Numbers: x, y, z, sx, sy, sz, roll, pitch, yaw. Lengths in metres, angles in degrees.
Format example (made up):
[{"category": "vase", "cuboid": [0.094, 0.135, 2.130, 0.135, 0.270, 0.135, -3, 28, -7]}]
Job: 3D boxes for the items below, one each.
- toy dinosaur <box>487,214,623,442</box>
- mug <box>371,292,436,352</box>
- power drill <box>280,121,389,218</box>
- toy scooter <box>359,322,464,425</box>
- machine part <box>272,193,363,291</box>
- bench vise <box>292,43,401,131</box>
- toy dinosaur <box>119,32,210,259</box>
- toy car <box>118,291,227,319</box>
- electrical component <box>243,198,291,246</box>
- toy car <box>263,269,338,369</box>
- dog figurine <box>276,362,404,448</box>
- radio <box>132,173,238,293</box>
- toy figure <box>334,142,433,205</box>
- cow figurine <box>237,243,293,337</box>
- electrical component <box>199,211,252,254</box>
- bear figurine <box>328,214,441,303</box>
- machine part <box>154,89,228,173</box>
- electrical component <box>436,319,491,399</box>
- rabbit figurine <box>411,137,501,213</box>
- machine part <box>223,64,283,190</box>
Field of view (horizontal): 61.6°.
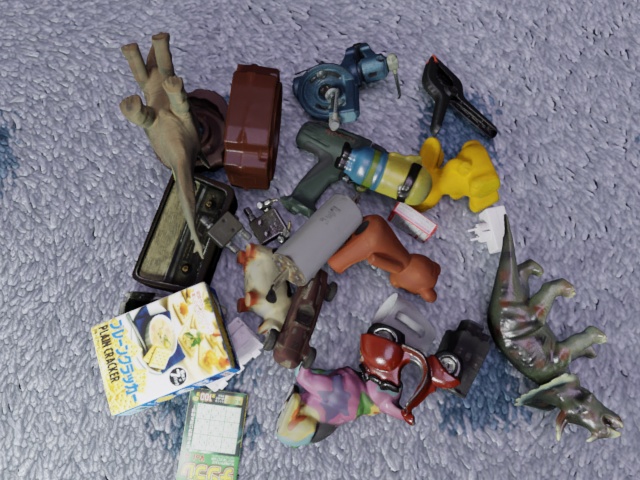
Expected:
[{"category": "toy dinosaur", "cuboid": [0.384, 0.167, 0.980, 0.192, 0.131, 0.405, -32, 79, -9]}, {"category": "mug", "cuboid": [0.165, 0.157, 0.990, 0.107, 0.109, 0.081, 36, 74, -7]}, {"category": "power drill", "cuboid": [0.035, -0.119, 1.054, 0.232, 0.086, 0.207, 30, 84, 4]}, {"category": "toy scooter", "cuboid": [0.137, 0.227, 0.902, 0.184, 0.075, 0.135, 20, 73, 22]}, {"category": "machine part", "cuboid": [-0.002, -0.003, 0.939, 0.079, 0.079, 0.243, 41, 64, 7]}, {"category": "bench vise", "cuboid": [0.051, -0.289, 1.045, 0.224, 0.128, 0.241, -3, 42, 5]}, {"category": "toy dinosaur", "cuboid": [-0.254, -0.193, 0.932, 0.105, 0.198, 0.471, -15, 58, 2]}, {"category": "toy car", "cuboid": [-0.276, 0.141, 1.006, 0.202, 0.056, 0.073, 8, 84, 2]}, {"category": "electrical component", "cuboid": [-0.097, -0.033, 1.045, 0.078, 0.045, 0.102, -25, 81, 1]}, {"category": "toy car", "cuboid": [-0.028, 0.127, 0.933, 0.089, 0.053, 0.202, 28, 56, -9]}, {"category": "dog figurine", "cuboid": [0.048, 0.297, 0.956, 0.219, 0.108, 0.191, 20, 78, 0]}, {"category": "radio", "cuboid": [-0.250, -0.009, 1.026, 0.131, 0.073, 0.229, 17, 78, 2]}, {"category": "toy figure", "cuboid": [0.118, -0.119, 0.990, 0.180, 0.082, 0.089, 19, 50, -8]}, {"category": "cow figurine", "cuboid": [-0.085, 0.107, 0.997, 0.127, 0.085, 0.195, 6, 64, -26]}, {"category": "electrical component", "cuboid": [-0.174, -0.021, 0.989, 0.094, 0.021, 0.063, 43, 70, -10]}, {"category": "bear figurine", "cuboid": [0.131, 0.043, 1.019, 0.195, 0.132, 0.120, 42, 42, -22]}, {"category": "machine part", "cuboid": [-0.253, -0.213, 1.079, 0.179, 0.056, 0.179, 0, 79, -1]}, {"category": "electrical component", "cuboid": [0.251, 0.210, 0.972, 0.058, 0.115, 0.134, 29, 79, 0]}, {"category": "rabbit figurine", "cuboid": [0.246, -0.121, 1.045, 0.173, 0.122, 0.162, -24, 76, 13]}, {"category": "machine part", "cuboid": [-0.121, -0.205, 1.005, 0.087, 0.201, 0.201, 5, 78, -2]}]
